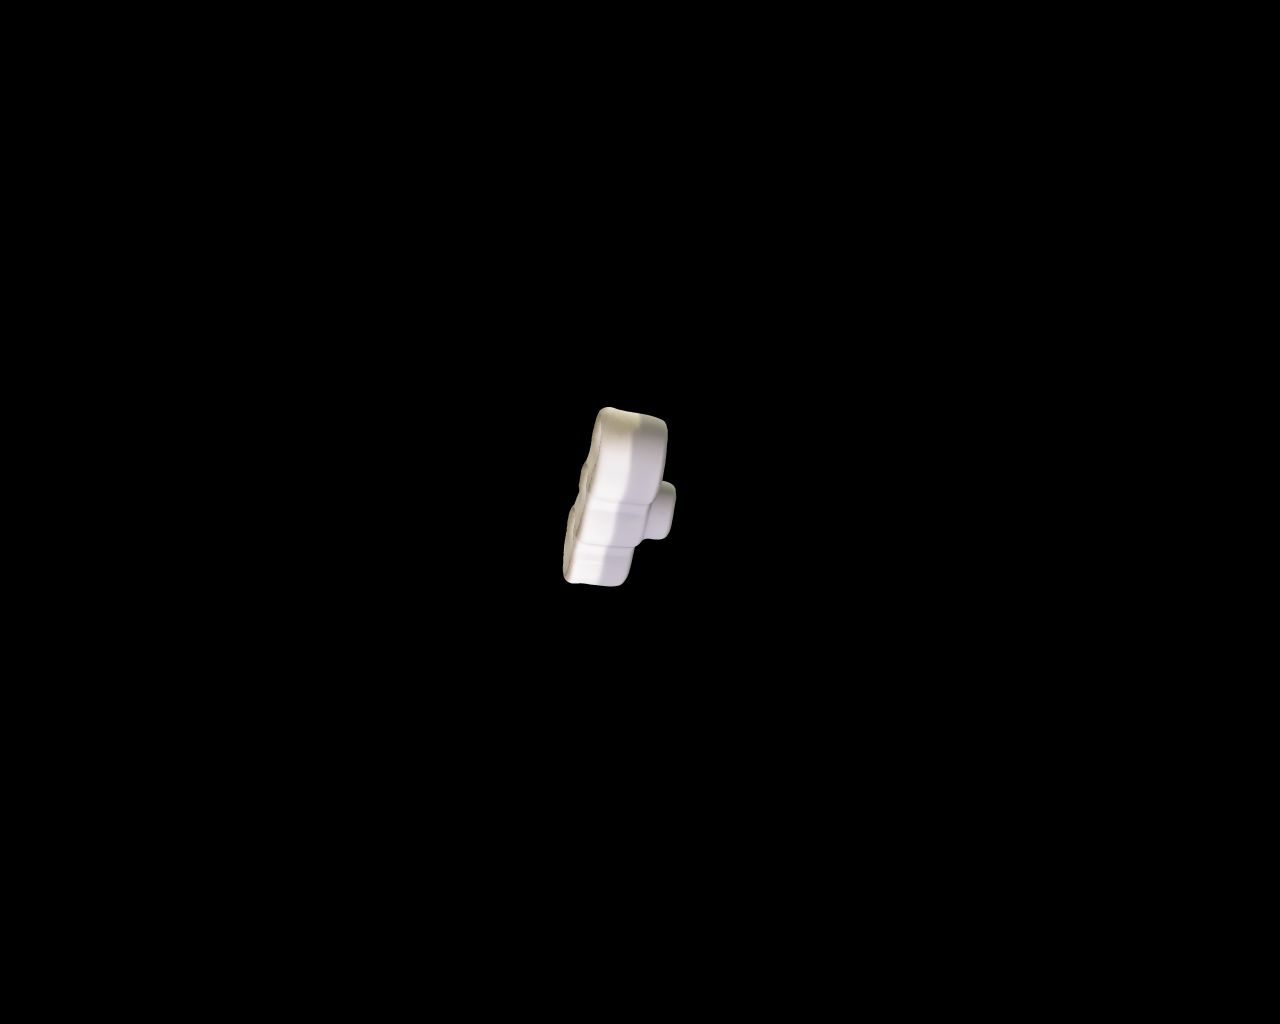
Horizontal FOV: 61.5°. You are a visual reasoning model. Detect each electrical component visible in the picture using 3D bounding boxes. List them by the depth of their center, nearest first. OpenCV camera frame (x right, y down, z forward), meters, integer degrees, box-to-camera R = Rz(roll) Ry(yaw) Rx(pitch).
[{"bbox_3d":[0.001,-0.003,0.650,0.074,0.052,0.138,8,-39,-10],"label":"electrical component"}]
